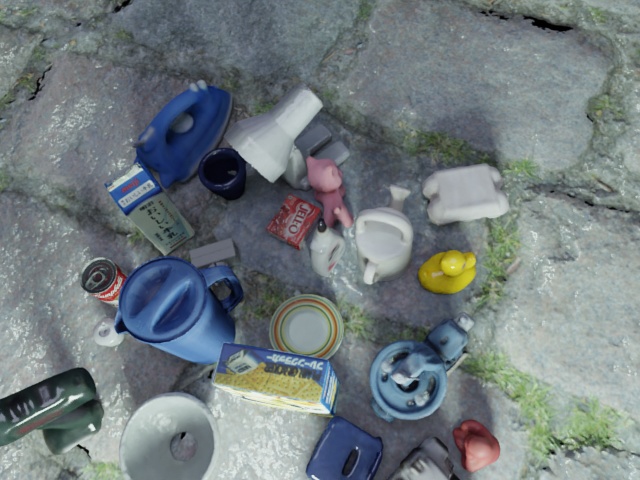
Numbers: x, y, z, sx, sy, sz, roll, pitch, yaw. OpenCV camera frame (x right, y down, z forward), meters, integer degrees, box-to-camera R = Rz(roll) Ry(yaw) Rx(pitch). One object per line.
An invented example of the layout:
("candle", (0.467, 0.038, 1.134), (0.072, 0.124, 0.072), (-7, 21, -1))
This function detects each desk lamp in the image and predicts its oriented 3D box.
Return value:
("desk lamp", (-0.058, -0.182, 1.055), (0.203, 0.214, 0.117), (-40, 69, -10))

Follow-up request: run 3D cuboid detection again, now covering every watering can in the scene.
("watering can", (0.109, -0.013, 0.979), (0.101, 0.194, 0.173), (-3, 68, 5))

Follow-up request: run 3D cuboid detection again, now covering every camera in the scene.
("camera", (0.168, 0.390, 0.860), (0.143, 0.101, 0.136), (-43, 70, -11))

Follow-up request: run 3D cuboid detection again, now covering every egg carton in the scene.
("egg carton", (0.267, -0.083, 1.058), (0.150, 0.069, 0.107), (-10, 67, 2))

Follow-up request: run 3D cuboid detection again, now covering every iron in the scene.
("iron", (-0.271, -0.237, 1.140), (0.118, 0.141, 0.258), (30, 74, 17))

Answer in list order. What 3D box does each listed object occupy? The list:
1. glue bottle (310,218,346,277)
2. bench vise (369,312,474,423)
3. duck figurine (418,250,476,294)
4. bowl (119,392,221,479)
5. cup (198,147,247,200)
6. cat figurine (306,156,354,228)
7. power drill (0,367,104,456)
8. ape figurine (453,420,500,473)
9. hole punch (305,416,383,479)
("glue bottle", (0.009, 0.004, 0.995), (0.037, 0.173, 0.078), (27, 73, 16))
("bench vise", (0.151, 0.179, 0.883), (0.121, 0.220, 0.207), (25, 73, 15))
("duck figurine", (0.224, 0.048, 1.001), (0.104, 0.086, 0.077), (-14, 67, 1))
("bowl", (-0.236, 0.339, 0.939), (0.167, 0.075, 0.167), (-2, 68, 5))
("cup", (-0.169, -0.127, 1.110), (0.118, 0.095, 0.091), (-38, 69, -9))
("cat figurine", (0.017, -0.095, 1.064), (0.067, 0.118, 0.127), (-17, 67, 0))
("power drill", (-0.448, 0.289, 0.910), (0.230, 0.208, 0.075), (-31, 68, -7))
("ape figurine", (0.243, 0.320, 0.885), (0.076, 0.092, 0.078), (19, 71, 14))
("hole punch", (0.042, 0.342, 0.899), (0.101, 0.091, 0.109), (25, 73, 15))
